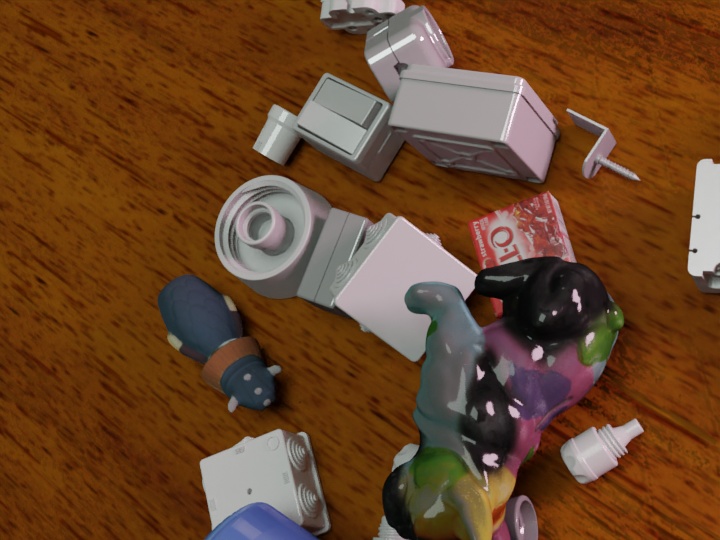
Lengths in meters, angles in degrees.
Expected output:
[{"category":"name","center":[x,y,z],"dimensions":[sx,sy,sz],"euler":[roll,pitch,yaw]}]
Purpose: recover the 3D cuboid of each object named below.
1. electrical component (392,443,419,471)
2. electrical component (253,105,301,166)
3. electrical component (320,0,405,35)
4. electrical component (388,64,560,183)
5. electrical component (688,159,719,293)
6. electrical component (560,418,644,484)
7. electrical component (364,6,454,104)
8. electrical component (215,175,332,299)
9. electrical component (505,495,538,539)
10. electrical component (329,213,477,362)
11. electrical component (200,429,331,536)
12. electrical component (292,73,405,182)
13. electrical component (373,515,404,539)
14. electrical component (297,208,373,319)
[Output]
[{"category":"electrical component","center":[0.056,0.165,0.852],"dimensions":[0.061,0.035,0.035],"euler":[32,89,38]},{"category":"electrical component","center":[-0.075,-0.126,1.010],"dimensions":[0.040,0.040,0.046],"euler":[32,94,30]},{"category":"electrical component","center":[0.004,-0.258,1.003],"dimensions":[0.078,0.058,0.057],"euler":[1,77,27]},{"category":"electrical component","center":[0.095,-0.119,0.885],"dimensions":[0.109,0.109,0.056],"euler":[13,83,29]},{"category":"electrical component","center":[0.277,-0.030,0.799],"dimensions":[0.050,0.056,0.089],"euler":[2,75,26]},{"category":"electrical component","center":[0.183,0.132,0.805],"dimensions":[0.061,0.035,0.035],"euler":[-34,62,10]},{"category":"electrical component","center":[0.043,-0.192,0.943],"dimensions":[0.059,0.053,0.095],"euler":[-28,22,16]},{"category":"electrical component","center":[-0.080,-0.033,0.970],"dimensions":[0.108,0.060,0.108],"euler":[-8,71,24]},{"category":"electrical component","center":[0.098,0.197,0.823],"dimensions":[0.065,0.044,0.044],"euler":[-12,69,27]},{"category":"electrical component","center":[0.034,0.012,0.883],"dimensions":[0.099,0.100,0.048],"euler":[-52,16,2]},{"category":"electrical component","center":[-0.082,0.189,0.907],"dimensions":[0.100,0.048,0.099],"euler":[-24,65,17]},{"category":"electrical component","center":[-0.014,-0.133,0.969],"dimensions":[0.096,0.061,0.061],"euler":[31,89,30]},{"category":"electrical component","center":[0.026,0.223,0.849],"dimensions":[0.040,0.040,0.078],"euler":[-2,73,25]},{"category":"electrical component","center":[0.000,0.000,0.928],"dimensions":[0.076,0.047,0.083],"euler":[19,83,24]}]
